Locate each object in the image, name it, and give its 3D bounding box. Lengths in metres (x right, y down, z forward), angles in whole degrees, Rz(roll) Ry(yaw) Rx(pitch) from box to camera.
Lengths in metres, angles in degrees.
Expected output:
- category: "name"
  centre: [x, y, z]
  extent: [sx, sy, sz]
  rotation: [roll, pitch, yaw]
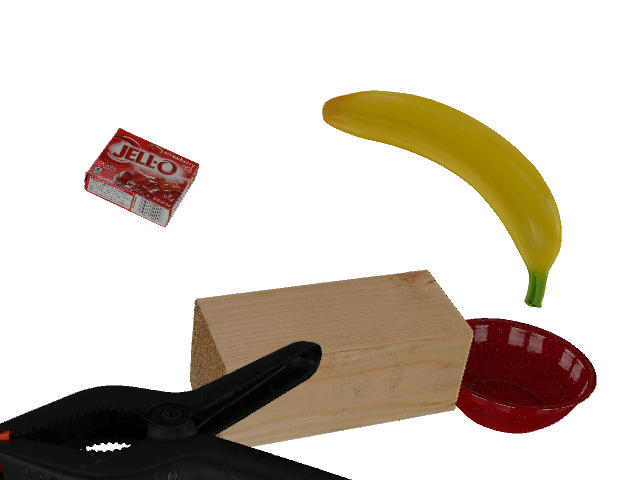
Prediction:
- category: "banana"
  centre: [0.088, -0.047, 0.690]
  extent: [0.198, 0.069, 0.037]
  rotation: [44, 1, 18]
- category: "bowl"
  centre: [0.182, 0.138, 1.036]
  extent: [0.162, 0.055, 0.162]
  rotation: [5, 26, -3]
- category: "clamp"
  centre: [-0.077, 0.104, 0.583]
  extent: [0.210, 0.036, 0.164]
  rotation: [0, 24, -7]
- category: "gelatin box"
  centre: [-0.173, -0.062, 1.031]
  extent: [0.089, 0.073, 0.030]
  rotation: [25, -45, -1]
- category: "wood block"
  centre: [0.006, 0.095, 0.868]
  extent: [0.205, 0.090, 0.091]
  rotation: [-6, 35, -21]
